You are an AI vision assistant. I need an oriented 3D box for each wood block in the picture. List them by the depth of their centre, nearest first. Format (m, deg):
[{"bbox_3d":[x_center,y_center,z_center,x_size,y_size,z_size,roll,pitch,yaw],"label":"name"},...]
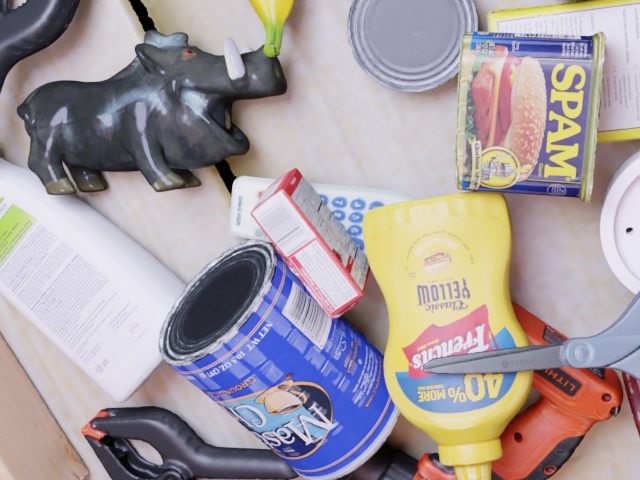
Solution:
[{"bbox_3d":[-0.280,0.127,0.809,0.090,0.090,0.206,-29,97,16],"label":"wood block"}]

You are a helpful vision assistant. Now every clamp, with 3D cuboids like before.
[{"bbox_3d":[-0.239,-0.153,0.748,0.165,0.036,0.210,43,96,25],"label":"clamp"},{"bbox_3d":[-0.097,0.172,0.812,0.171,0.039,0.120,35,106,1],"label":"clamp"}]

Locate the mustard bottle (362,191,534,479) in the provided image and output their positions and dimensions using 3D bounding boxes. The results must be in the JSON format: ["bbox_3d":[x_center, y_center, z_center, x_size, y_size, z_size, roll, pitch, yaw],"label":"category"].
[{"bbox_3d":[0.087,0.068,0.694,0.096,0.058,0.191,-9,86,11],"label":"mustard bottle"}]

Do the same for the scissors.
[{"bbox_3d":[0.170,0.052,0.659,0.201,0.016,0.096,10,84,1],"label":"scissors"}]

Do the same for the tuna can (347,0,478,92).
[{"bbox_3d":[0.062,-0.143,0.710,0.086,0.033,0.086,2,104,10],"label":"tuna can"}]

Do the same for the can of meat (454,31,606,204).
[{"bbox_3d":[0.127,-0.077,0.654,0.084,0.057,0.102,4,107,11],"label":"can of meat"}]

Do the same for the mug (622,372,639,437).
[{"bbox_3d":[0.254,0.112,0.714,0.081,0.093,0.117,-15,129,8],"label":"mug"}]

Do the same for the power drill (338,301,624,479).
[{"bbox_3d":[0.109,0.139,0.759,0.184,0.057,0.188,33,108,5],"label":"power drill"}]

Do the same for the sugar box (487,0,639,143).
[{"bbox_3d":[0.199,-0.112,0.687,0.176,0.048,0.093,-5,103,9],"label":"sugar box"}]

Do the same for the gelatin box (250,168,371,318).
[{"bbox_3d":[-0.005,0.001,0.703,0.030,0.073,0.089,-35,99,14],"label":"gelatin box"}]

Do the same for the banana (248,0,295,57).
[{"bbox_3d":[-0.086,-0.204,0.710,0.198,0.069,0.037,37,145,7],"label":"banana"}]

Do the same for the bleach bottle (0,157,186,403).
[{"bbox_3d":[-0.201,-0.001,0.779,0.251,0.068,0.103,43,105,1],"label":"bleach bottle"}]

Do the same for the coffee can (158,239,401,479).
[{"bbox_3d":[-0.024,0.083,0.721,0.103,0.103,0.140,-37,117,16],"label":"coffee can"}]
